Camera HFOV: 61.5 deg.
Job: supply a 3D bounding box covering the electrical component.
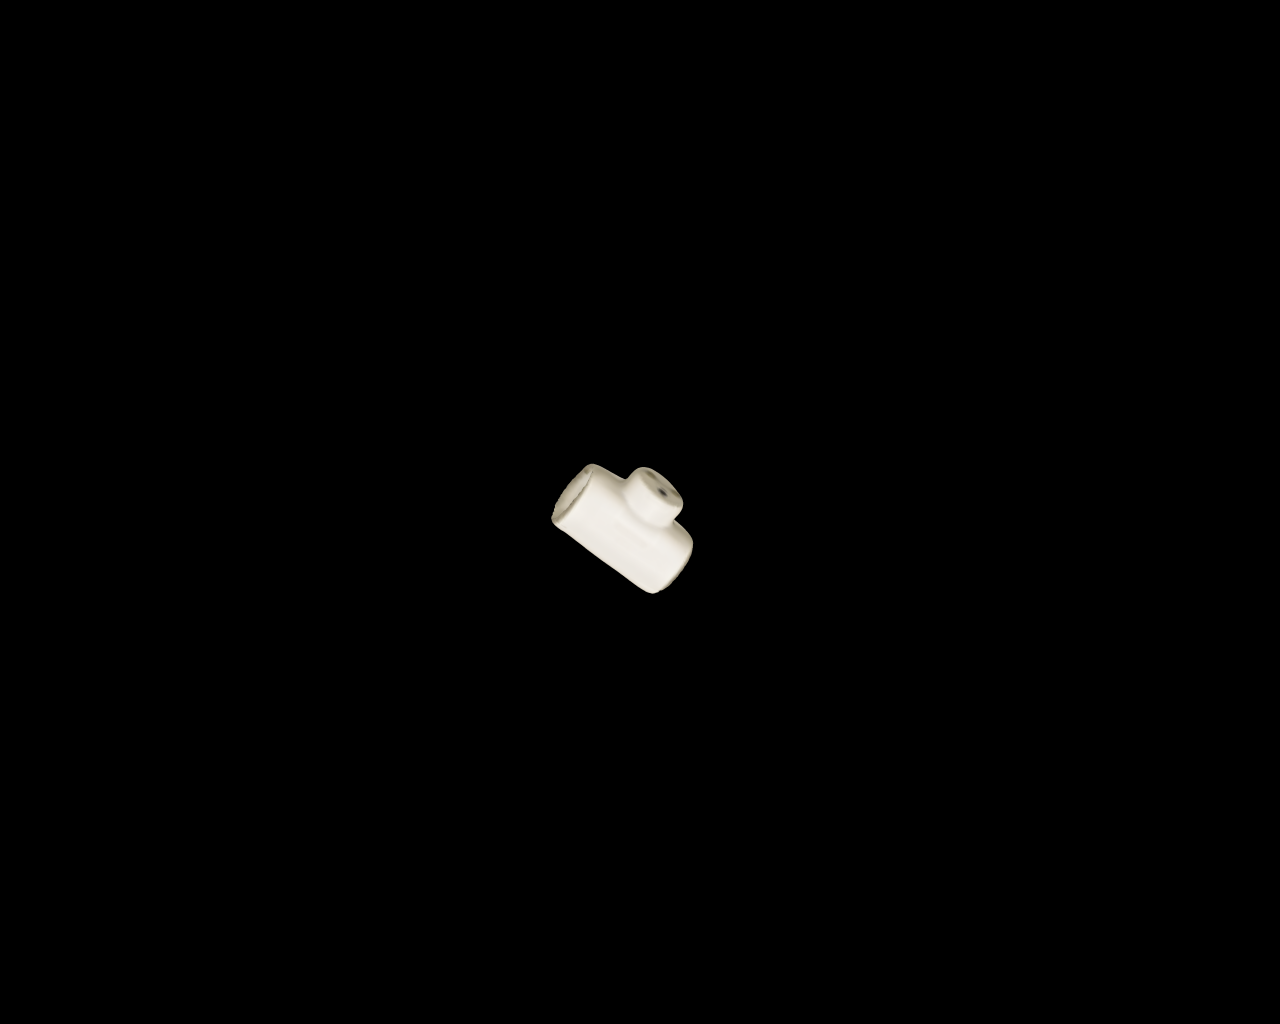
[{"bbox_3d":[0.001,-0.003,0.650,0.077,0.079,0.043,37,19,-15],"label":"electrical component"}]
